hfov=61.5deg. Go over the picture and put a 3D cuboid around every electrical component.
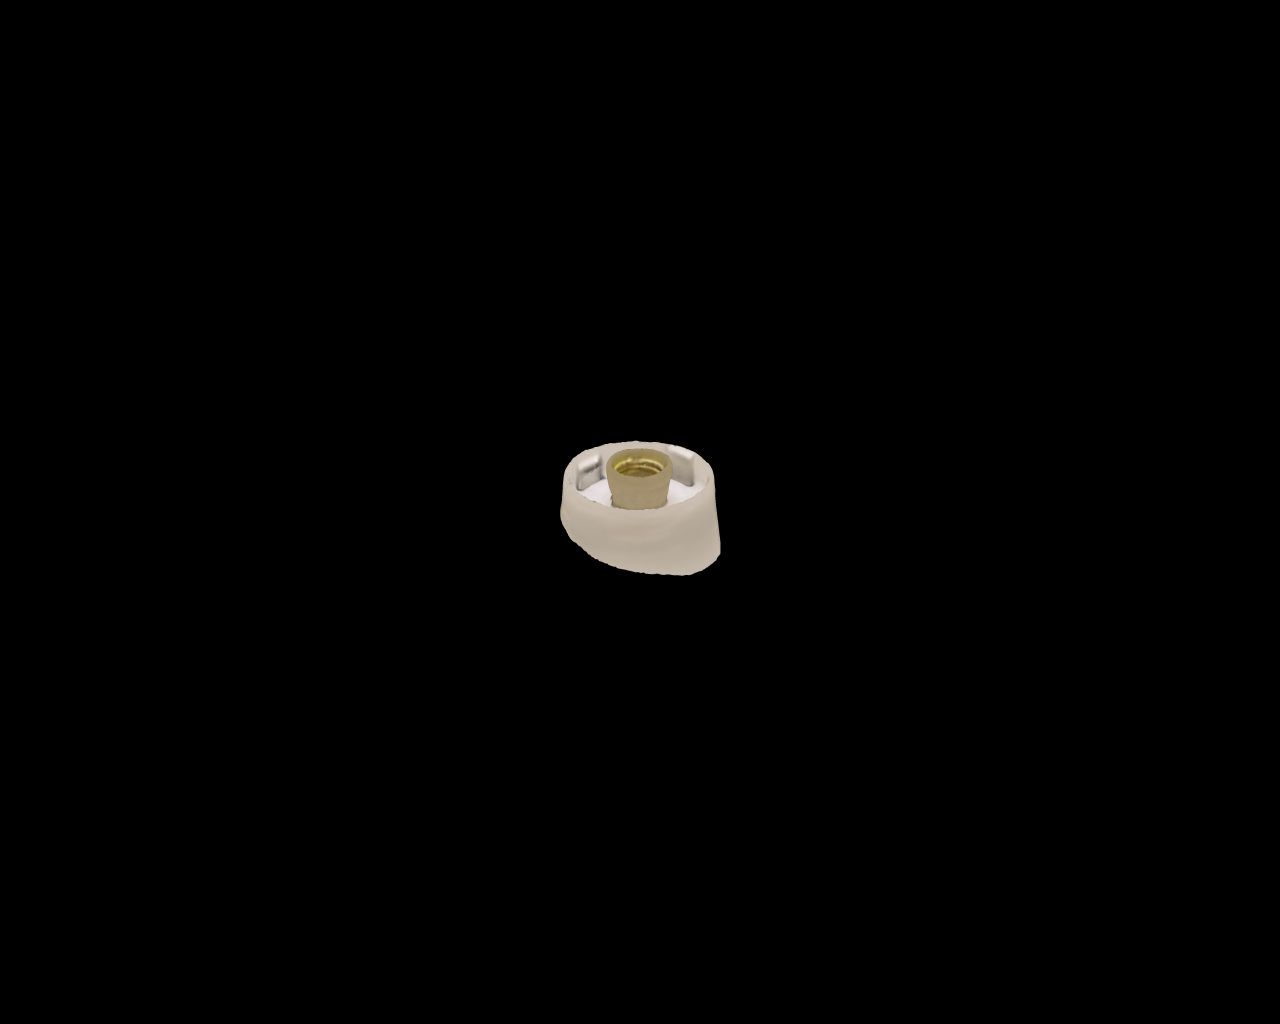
[{"bbox_3d":[0.001,-0.003,0.650,0.099,0.064,0.099,0,29,0],"label":"electrical component"}]
